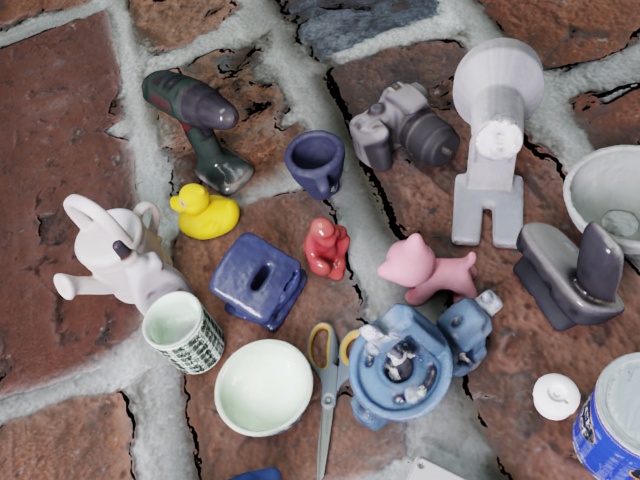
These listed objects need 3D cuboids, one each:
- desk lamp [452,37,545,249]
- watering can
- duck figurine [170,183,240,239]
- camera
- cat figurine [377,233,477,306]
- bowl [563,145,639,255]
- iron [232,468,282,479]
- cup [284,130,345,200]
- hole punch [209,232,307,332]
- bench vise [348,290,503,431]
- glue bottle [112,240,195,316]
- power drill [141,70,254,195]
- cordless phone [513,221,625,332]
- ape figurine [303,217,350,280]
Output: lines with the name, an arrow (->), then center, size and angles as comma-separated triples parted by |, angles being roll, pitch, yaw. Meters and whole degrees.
desk lamp -> 0.236, -0.129, 0.770 | 0.117, 0.214, 0.203 | 2, 57, 14
watering can -> -0.295, 0.011, 0.809 | 0.100, 0.194, 0.173 | 3, 58, 15
duck figurine -> -0.182, -0.053, 0.892 | 0.104, 0.086, 0.077 | -5, 56, 9
camera -> 0.138, -0.171, 0.890 | 0.143, 0.101, 0.136 | -36, 57, -12
cat figurine -> 0.141, 0.034, 0.742 | 0.127, 0.118, 0.067 | -2, 56, 11
bowl -> 0.407, -0.042, 0.759 | 0.167, 0.075, 0.167 | -6, 56, 9
iron -> -0.159, 0.326, 0.600 | 0.258, 0.142, 0.118 | -22, 55, -2
cup -> 0.002, -0.096, 0.874 | 0.091, 0.095, 0.117 | -17, 55, 1
hole punch -> -0.083, 0.056, 0.794 | 0.100, 0.091, 0.109 | 19, 63, 23
bench vise -> 0.108, 0.105, 0.640 | 0.121, 0.220, 0.208 | 30, 68, 28
glue bottle -> -0.236, 0.050, 0.782 | 0.078, 0.173, 0.037 | -37, 57, -12
power drill -> -0.178, -0.170, 0.894 | 0.228, 0.209, 0.076 | 34, 70, 29
cordless phone -> 0.301, 0.014, 0.678 | 0.094, 0.185, 0.147 | -27, 55, -6
ape figurine -> 0.007, 0.003, 0.809 | 0.078, 0.092, 0.076 | -41, 58, -15
